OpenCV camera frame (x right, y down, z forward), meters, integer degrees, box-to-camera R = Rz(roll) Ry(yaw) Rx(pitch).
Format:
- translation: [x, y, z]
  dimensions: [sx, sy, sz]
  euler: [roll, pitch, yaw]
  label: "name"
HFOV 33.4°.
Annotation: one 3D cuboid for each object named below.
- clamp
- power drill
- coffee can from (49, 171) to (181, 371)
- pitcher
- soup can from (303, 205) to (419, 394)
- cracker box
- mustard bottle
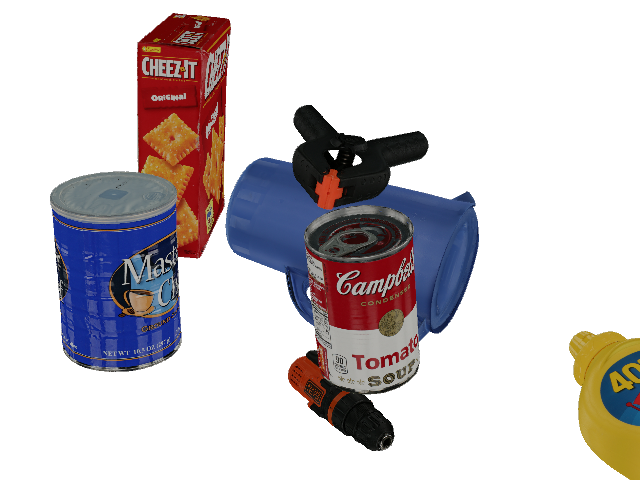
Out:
- translation: [0.013, -0.072, 0.883]
  dimensions: [0.120, 0.039, 0.171]
  euler: [13, 22, 16]
  label: "clamp"
- translation: [0.046, 0.131, 1.251]
  dimensions: [0.057, 0.188, 0.185]
  euler: [12, 13, -42]
  label: "power drill"
- translation: [-0.170, 0.024, 0.899]
  dimensions: [0.103, 0.140, 0.103]
  euler: [1, 23, -1]
  label: "coffee can"
- translation: [0.026, 0.005, 1.072]
  dimensions: [0.243, 0.145, 0.149]
  euler: [17, 23, 21]
  label: "pitcher"
- translation: [0.027, 0.038, 0.679]
  dimensions: [0.068, 0.102, 0.068]
  euler: [-5, 29, 2]
  label: "soup can"
- translation: [-0.137, -0.111, 1.092]
  dimensions: [0.072, 0.214, 0.164]
  euler: [5, 22, 2]
  label: "cracker box"
- translation: [0.205, 0.106, 0.609]
  dimensions: [0.096, 0.058, 0.192]
  euler: [-17, 31, -17]
  label: "mustard bottle"
